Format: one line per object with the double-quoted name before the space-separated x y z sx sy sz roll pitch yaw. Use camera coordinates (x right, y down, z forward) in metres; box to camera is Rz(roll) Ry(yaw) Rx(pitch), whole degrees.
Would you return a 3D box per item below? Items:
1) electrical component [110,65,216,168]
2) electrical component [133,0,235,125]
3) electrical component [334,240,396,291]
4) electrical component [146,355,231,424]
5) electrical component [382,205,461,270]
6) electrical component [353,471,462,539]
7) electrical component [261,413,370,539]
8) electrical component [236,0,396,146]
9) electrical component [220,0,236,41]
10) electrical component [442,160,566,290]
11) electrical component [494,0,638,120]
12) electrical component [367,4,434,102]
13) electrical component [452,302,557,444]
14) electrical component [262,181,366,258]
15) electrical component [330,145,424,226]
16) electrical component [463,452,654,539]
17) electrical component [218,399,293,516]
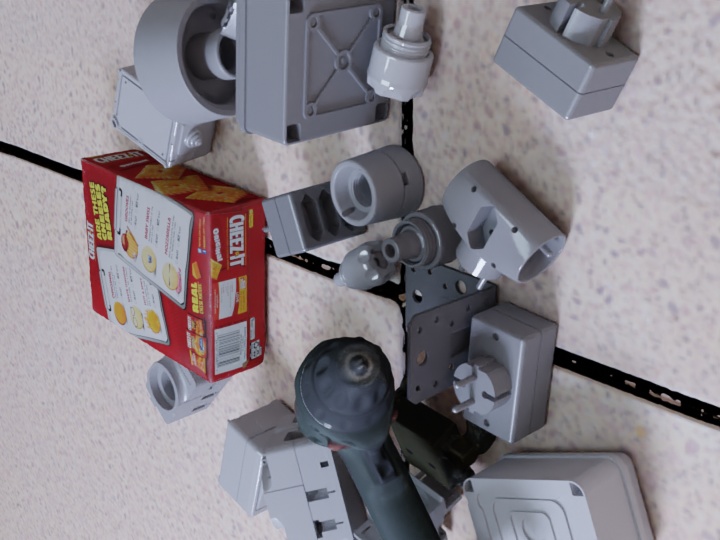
"electrical component" -0.168 -0.139 0.967 0.096 0.061 0.061 37 130 24
"electrical component" -0.119 -0.171 0.861 0.060 0.108 0.108 4 108 41
"electrical component" 0.000 0.000 0.845 0.061 0.035 0.035 -26 85 52
"electrical component" -0.173 0.109 1.069 0.050 0.056 0.089 57 139 16
"electrical component" 0.043 -0.021 0.765 0.043 0.062 0.043 21 119 43
"electrical component" 0.040 0.201 0.853 0.042 0.081 0.063 33 150 38
"electrical component" -0.029 0.218 0.899 0.060 0.105 0.186 -13 96 5
"electrical component" -0.031 -0.153 0.762 0.056 0.109 0.108 25 122 38
"electrical component" -0.070 -0.192 0.816 0.042 0.064 0.081 125 158 -45
"electrical component" 0.089 -0.020 0.727 0.077 0.043 0.079 48 135 25
"electrical component" 0.128 -0.140 0.633 0.065 0.047 0.076 46 134 27
"electrical component" 0.030 -0.152 0.743 0.043 0.043 0.062 39 130 33
"electrical component" 0.090 0.076 0.739 0.047 0.076 0.083 25 123 41
"electrical component" -0.048 -0.040 0.858 0.077 0.066 0.047 -11 96 50
"electrical component" 0.011 -0.061 0.797 0.055 0.047 0.055 21 120 43
"electrical component" 0.136 0.168 0.738 0.113 0.057 0.078 -12 96 50
"electrical component" -0.086 0.180 0.993 0.061 0.062 0.096 37 130 34
